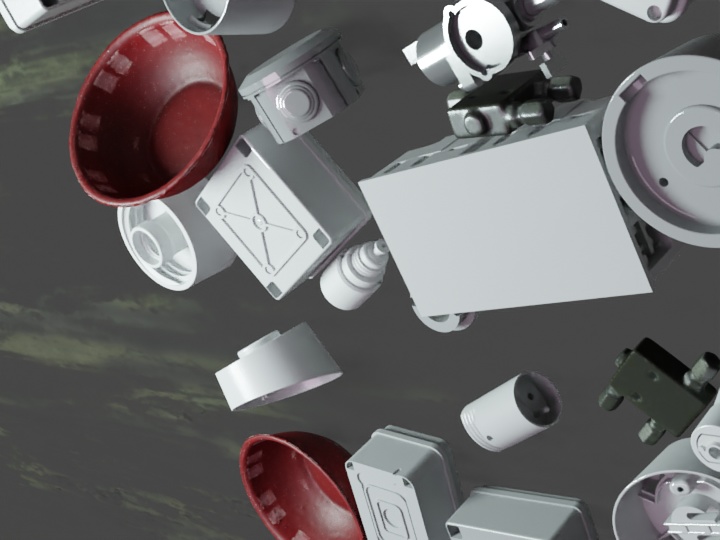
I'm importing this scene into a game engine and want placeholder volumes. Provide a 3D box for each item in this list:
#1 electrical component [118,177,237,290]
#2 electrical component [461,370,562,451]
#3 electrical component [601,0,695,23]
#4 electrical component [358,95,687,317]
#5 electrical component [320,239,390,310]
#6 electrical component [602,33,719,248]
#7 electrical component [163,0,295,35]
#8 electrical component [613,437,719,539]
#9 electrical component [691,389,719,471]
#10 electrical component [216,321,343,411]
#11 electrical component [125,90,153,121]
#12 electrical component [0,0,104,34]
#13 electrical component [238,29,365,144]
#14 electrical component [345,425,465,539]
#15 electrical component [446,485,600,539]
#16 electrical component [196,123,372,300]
[{"bbox_3d":[-0.168,-0.033,0.953,0.108,0.060,0.108,25,134,29],"label":"electrical component"},{"bbox_3d":[0.109,0.109,0.804,0.043,0.043,0.081,51,141,2],"label":"electrical component"},{"bbox_3d":[0.146,-0.189,0.531,0.078,0.057,0.113,32,137,23],"label":"electrical component"},{"bbox_3d":[0.101,-0.037,0.687,0.186,0.060,0.105,-9,112,47],"label":"electrical component"},{"bbox_3d":[0.000,0.000,0.830,0.040,0.040,0.078,49,141,4],"label":"electrical component"},{"bbox_3d":[0.192,-0.073,0.571,0.108,0.060,0.108,25,134,29],"label":"electrical component"},{"bbox_3d":[-0.098,-0.214,0.764,0.099,0.064,0.099,22,121,42],"label":"electrical component"},{"bbox_3d":[0.227,0.163,0.713,0.099,0.064,0.099,25,133,29],"label":"electrical component"},{"bbox_3d":[0.230,0.093,0.656,0.044,0.065,0.044,25,134,29],"label":"electrical component"},{"bbox_3d":[-0.072,0.088,0.926,0.099,0.099,0.064,-32,88,51],"label":"electrical component"},{"bbox_3d":[-0.192,-0.147,0.904,0.043,0.043,0.062,-16,105,49],"label":"electrical component"},{"bbox_3d":[-0.238,-0.252,0.819,0.056,0.109,0.108,-15,108,46],"label":"electrical component"},{"bbox_3d":[-0.039,-0.128,0.742,0.080,0.080,0.051,-14,113,49],"label":"electrical component"},{"bbox_3d":[0.044,0.197,0.924,0.078,0.057,0.113,8,124,41],"label":"electrical component"},{"bbox_3d":[0.138,0.235,0.861,0.109,0.056,0.108,-2,117,45],"label":"electrical component"},{"bbox_3d":[-0.061,-0.049,0.840,0.108,0.056,0.109,50,141,3],"label":"electrical component"}]
